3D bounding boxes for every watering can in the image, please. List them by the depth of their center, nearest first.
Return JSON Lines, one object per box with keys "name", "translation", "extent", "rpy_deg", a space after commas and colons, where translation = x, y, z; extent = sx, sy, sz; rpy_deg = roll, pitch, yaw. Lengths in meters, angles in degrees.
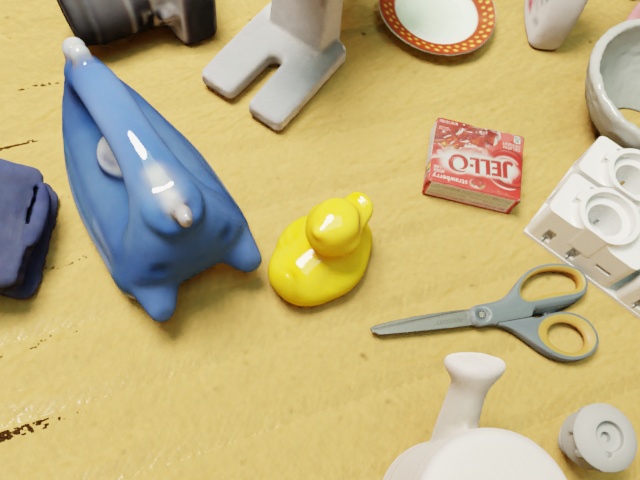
{"name": "watering can", "translation": [0.098, 0.159, 0.347], "extent": [0.101, 0.194, 0.172], "rpy_deg": [-21, 70, -15]}

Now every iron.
{"name": "iron", "translation": [-0.151, -0.074, 0.447], "extent": [0.119, 0.141, 0.258], "rpy_deg": [-31, 73, -18]}

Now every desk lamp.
{"name": "desk lamp", "translation": [-0.007, -0.240, 0.498], "extent": [0.118, 0.213, 0.203], "rpy_deg": [32, 67, 8]}

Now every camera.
{"name": "camera", "translation": [-0.185, -0.255, 0.545], "extent": [0.137, 0.101, 0.143], "rpy_deg": [-29, 73, -18]}

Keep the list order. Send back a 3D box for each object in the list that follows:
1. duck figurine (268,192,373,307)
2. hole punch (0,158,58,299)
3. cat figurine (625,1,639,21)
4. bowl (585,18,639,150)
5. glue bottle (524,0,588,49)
{"name": "duck figurine", "translation": [0.004, 0.002, 0.464], "extent": [0.077, 0.086, 0.105], "rpy_deg": [44, 68, 12]}
{"name": "hole punch", "translation": [-0.264, -0.016, 0.435], "extent": [0.101, 0.091, 0.108], "rpy_deg": [3, 66, -5]}
{"name": "cat figurine", "translation": [0.388, -0.276, 0.616], "extent": [0.067, 0.118, 0.128], "rpy_deg": [10, 65, -2]}
{"name": "bowl", "translation": [0.333, -0.134, 0.570], "extent": [0.167, 0.075, 0.167], "rpy_deg": [3, 66, -6]}
{"name": "glue bottle", "translation": [0.256, -0.276, 0.569], "extent": [0.037, 0.173, 0.078], "rpy_deg": [2, 66, -6]}
